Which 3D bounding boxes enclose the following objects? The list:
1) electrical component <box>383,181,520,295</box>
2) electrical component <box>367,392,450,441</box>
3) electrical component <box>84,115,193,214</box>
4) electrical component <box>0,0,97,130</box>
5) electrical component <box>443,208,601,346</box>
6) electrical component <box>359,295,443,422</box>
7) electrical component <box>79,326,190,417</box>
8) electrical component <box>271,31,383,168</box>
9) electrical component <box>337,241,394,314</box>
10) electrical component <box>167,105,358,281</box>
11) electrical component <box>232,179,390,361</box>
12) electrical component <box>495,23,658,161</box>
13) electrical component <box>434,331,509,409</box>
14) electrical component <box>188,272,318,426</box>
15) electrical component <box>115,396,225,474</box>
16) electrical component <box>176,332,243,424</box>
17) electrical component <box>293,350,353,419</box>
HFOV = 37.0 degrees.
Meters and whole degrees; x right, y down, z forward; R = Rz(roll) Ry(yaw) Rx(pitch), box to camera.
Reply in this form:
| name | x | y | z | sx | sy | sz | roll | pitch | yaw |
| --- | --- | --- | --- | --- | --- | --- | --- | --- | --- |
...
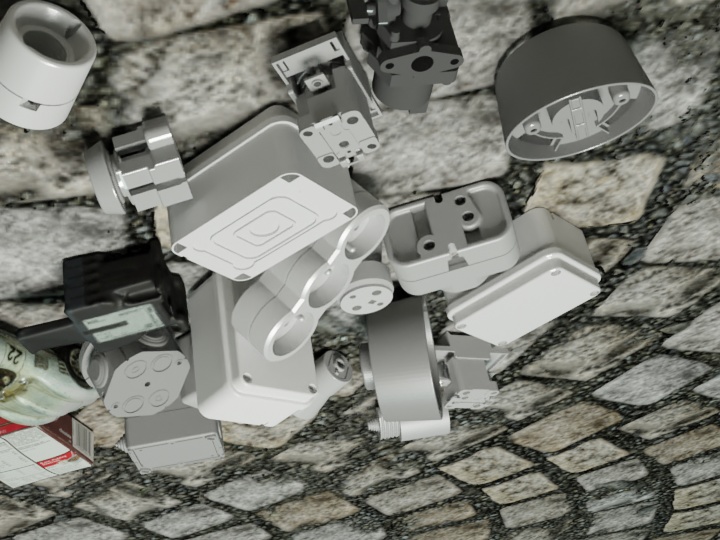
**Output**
| name | x | y | z | sx | sy | sz | roll | pitch | yaw |
| --- | --- | --- | --- | --- | --- | --- | --- | --- | --- |
| electrical component | 0.070 | -0.021 | 0.816 | 0.095 | 0.053 | 0.059 | -16 | 149 | 7 |
| electrical component | 0.048 | 0.152 | 1.101 | 0.081 | 0.043 | 0.043 | -8 | 149 | -6 |
| electrical component | -0.141 | -0.063 | 0.682 | 0.055 | 0.048 | 0.066 | -18 | 150 | -6 |
| electrical component | -0.175 | -0.112 | 0.582 | 0.055 | 0.055 | 0.047 | 12 | 138 | -35 |
| electrical component | 0.130 | 0.009 | 0.882 | 0.113 | 0.057 | 0.078 | -33 | 143 | 30 |
| electrical component | 0.032 | 0.078 | 0.918 | 0.060 | 0.108 | 0.108 | -9 | 149 | 7 |
| electrical component | -0.181 | 0.076 | 0.868 | 0.080 | 0.051 | 0.080 | -22 | 136 | -23 |
| electrical component | -0.016 | -0.100 | 0.647 | 0.042 | 0.063 | 0.081 | -21 | 147 | 12 |
| electrical component | 0.000 | 0.000 | 0.824 | 0.045 | 0.055 | 0.045 | -9 | 149 | -5 |
| electrical component | -0.067 | -0.050 | 0.718 | 0.113 | 0.057 | 0.078 | -29 | 146 | 26 |
| electrical component | -0.047 | -0.010 | 0.775 | 0.138 | 0.074 | 0.052 | -54 | 153 | 8 |
| electrical component | 0.136 | -0.108 | 0.688 | 0.099 | 0.064 | 0.099 | -9 | 149 | -5 |
| electrical component | 0.098 | 0.096 | 1.007 | 0.081 | 0.063 | 0.042 | 4 | 147 | -25 |
| electrical component | -0.083 | 0.057 | 0.832 | 0.078 | 0.113 | 0.057 | 14 | 143 | -37 |
| electrical component | -0.177 | 0.144 | 0.989 | 0.096 | 0.061 | 0.061 | -9 | 149 | -4 |
| electrical component | -0.117 | 0.086 | 0.917 | 0.061 | 0.061 | 0.096 | -28 | 146 | 24 |
| electrical component | -0.038 | 0.104 | 0.995 | 0.044 | 0.044 | 0.065 | 17 | 133 | -40 |
